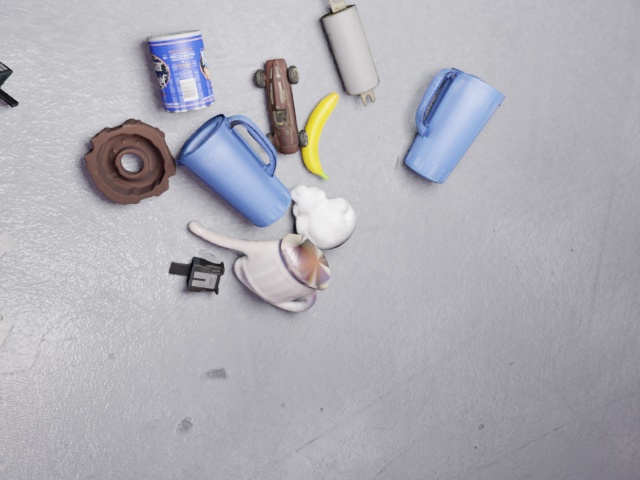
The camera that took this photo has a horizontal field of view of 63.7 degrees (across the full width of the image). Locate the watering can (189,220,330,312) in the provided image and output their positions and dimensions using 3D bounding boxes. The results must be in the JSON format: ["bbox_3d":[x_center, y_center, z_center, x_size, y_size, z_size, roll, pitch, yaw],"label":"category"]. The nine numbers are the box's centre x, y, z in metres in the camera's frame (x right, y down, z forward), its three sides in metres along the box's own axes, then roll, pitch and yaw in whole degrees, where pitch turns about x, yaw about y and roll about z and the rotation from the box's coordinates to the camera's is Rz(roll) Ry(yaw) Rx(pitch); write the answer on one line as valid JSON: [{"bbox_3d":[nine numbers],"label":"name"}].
[{"bbox_3d":[-0.121,0.048,1.169,0.222,0.106,0.343,-26,120,38],"label":"watering can"}]

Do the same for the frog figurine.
[{"bbox_3d":[0.004,-0.059,1.175,0.136,0.126,0.156,-20,130,18],"label":"frog figurine"}]
